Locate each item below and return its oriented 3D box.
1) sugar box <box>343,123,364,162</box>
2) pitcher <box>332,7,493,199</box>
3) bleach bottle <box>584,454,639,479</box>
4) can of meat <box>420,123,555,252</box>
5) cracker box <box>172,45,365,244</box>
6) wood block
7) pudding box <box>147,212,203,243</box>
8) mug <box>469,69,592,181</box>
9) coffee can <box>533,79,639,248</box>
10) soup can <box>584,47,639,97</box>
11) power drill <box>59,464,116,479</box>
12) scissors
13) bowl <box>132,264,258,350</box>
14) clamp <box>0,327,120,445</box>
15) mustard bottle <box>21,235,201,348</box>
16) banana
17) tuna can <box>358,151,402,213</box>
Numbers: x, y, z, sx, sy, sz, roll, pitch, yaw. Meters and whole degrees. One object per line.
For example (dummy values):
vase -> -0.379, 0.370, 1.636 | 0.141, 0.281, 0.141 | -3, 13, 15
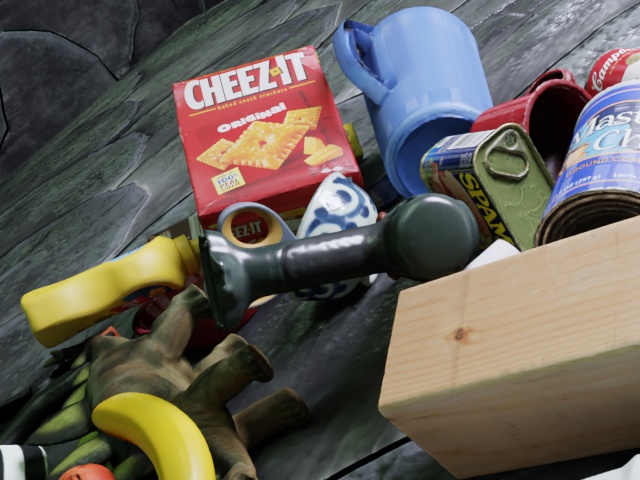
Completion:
sugar box -> -0.041, -0.077, 1.191 | 0.176, 0.048, 0.093 | -20, -9, -2
pitcher -> 0.099, -0.135, 1.053 | 0.149, 0.145, 0.243 | -12, 29, 5
bleach bottle -> 0.102, 0.164, 0.490 | 0.251, 0.068, 0.102 | -27, 21, 16
can of meat -> 0.136, -0.038, 0.844 | 0.057, 0.102, 0.084 | -40, 17, -20
cracker box -> -0.056, -0.097, 1.097 | 0.164, 0.072, 0.214 | -16, 47, -2
wood block -> 0.145, 0.059, 0.591 | 0.207, 0.090, 0.090 | -20, 41, 36
pudding box -> -0.123, 0.001, 1.201 | 0.114, 0.089, 0.039 | -22, 68, 30
mug -> 0.181, -0.090, 0.894 | 0.082, 0.093, 0.117 | -12, 57, 58
coffee can -> 0.206, -0.028, 0.701 | 0.103, 0.102, 0.140 | -20, 24, 37
soup can -> 0.270, -0.120, 0.862 | 0.068, 0.068, 0.102 | -38, 20, -8
power drill -> -0.182, 0.263, 0.695 | 0.187, 0.057, 0.185 | -39, 41, 2
scissors -> -0.006, 0.001, 0.886 | 0.201, 0.096, 0.016 | -17, 18, -25
bowl -> -0.111, 0.061, 1.088 | 0.162, 0.055, 0.162 | -31, 19, 12
clamp -> -0.301, 0.175, 1.168 | 0.210, 0.036, 0.165 | -37, 20, -6
mustard bottle -> -0.195, 0.043, 1.060 | 0.191, 0.058, 0.096 | -25, -7, -8
banana -> -0.111, 0.147, 0.724 | 0.069, 0.037, 0.198 | -42, 33, -2
tuna can -> 0.057, -0.059, 1.122 | 0.086, 0.033, 0.086 | -31, 20, 12
